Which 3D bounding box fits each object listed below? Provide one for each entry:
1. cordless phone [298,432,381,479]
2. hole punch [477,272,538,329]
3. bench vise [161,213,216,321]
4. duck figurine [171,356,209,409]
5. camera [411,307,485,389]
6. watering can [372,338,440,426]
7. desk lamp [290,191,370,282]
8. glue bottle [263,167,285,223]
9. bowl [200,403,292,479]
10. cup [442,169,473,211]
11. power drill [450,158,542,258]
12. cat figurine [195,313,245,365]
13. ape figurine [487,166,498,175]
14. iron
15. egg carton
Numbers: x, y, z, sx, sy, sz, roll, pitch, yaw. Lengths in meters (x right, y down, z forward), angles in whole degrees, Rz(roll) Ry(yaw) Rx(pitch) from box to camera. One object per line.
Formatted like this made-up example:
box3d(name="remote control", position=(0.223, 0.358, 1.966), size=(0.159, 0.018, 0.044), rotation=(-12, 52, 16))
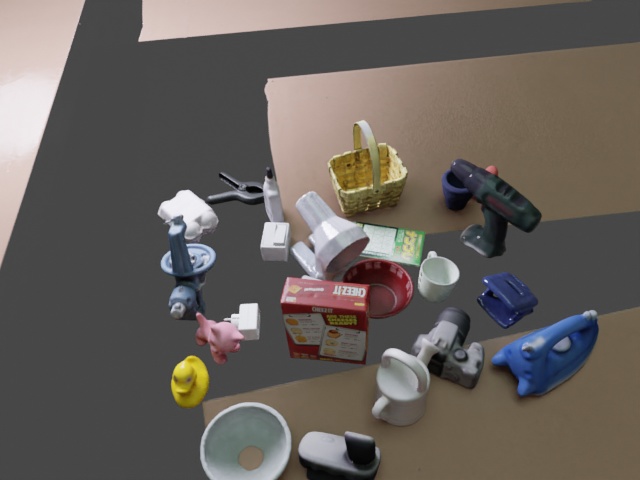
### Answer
box3d(name="cordless phone", position=(0.034, 0.362, 1.002), size=(0.147, 0.185, 0.094), rotation=(8, 51, 10))
box3d(name="hole punch", position=(0.410, 0.118, 1.246), size=(0.101, 0.091, 0.108), rotation=(-27, 54, -18))
box3d(name="bench vise", position=(-0.285, 0.061, 1.246), size=(0.121, 0.220, 0.207), rotation=(-14, 51, -8))
box3d(name="duck figurine", position=(-0.267, 0.275, 1.154), size=(0.077, 0.086, 0.104), rotation=(-1, 50, 3))
box3d(name="camera", position=(0.275, 0.207, 1.173), size=(0.142, 0.101, 0.137), rotation=(22, 55, 20))
box3d(name="watering can", position=(0.158, 0.258, 1.076), size=(0.100, 0.194, 0.173), rotation=(14, 53, 15))
box3d(name="desk lamp", position=(0.012, 0.005, 1.282), size=(0.118, 0.214, 0.202), rotation=(-31, 55, -20))
box3d(name="glue bottle", position=(-0.117, -0.113, 1.412), size=(0.037, 0.173, 0.078), rotation=(-17, 51, -11))
box3d(name="bowl", position=(-0.131, 0.392, 1.057), size=(0.167, 0.075, 0.167), rotation=(-1, 50, 2))
box3d(name="cup", position=(0.361, -0.119, 1.443), size=(0.117, 0.095, 0.092), rotation=(11, 52, 12))
box3d(name="power drill", position=(0.387, -0.064, 1.322), size=(0.229, 0.209, 0.076), rotation=(33, 59, 26))
box3d(name="cat figurine", position=(-0.213, 0.197, 1.196), size=(0.127, 0.118, 0.067), rotation=(34, 60, 27))
box3d(name="ape figurine", position=(0.431, -0.151, 1.468), size=(0.077, 0.092, 0.076), rotation=(9, 51, 10))
box3d(name="iron", position=(0.478, 0.199, 1.142), size=(0.259, 0.141, 0.118), rotation=(-25, 53, -17))
box3d(name="egg carton", position=(-0.331, -0.059, 1.447), size=(0.150, 0.069, 0.107), rotation=(36, 61, 28))
